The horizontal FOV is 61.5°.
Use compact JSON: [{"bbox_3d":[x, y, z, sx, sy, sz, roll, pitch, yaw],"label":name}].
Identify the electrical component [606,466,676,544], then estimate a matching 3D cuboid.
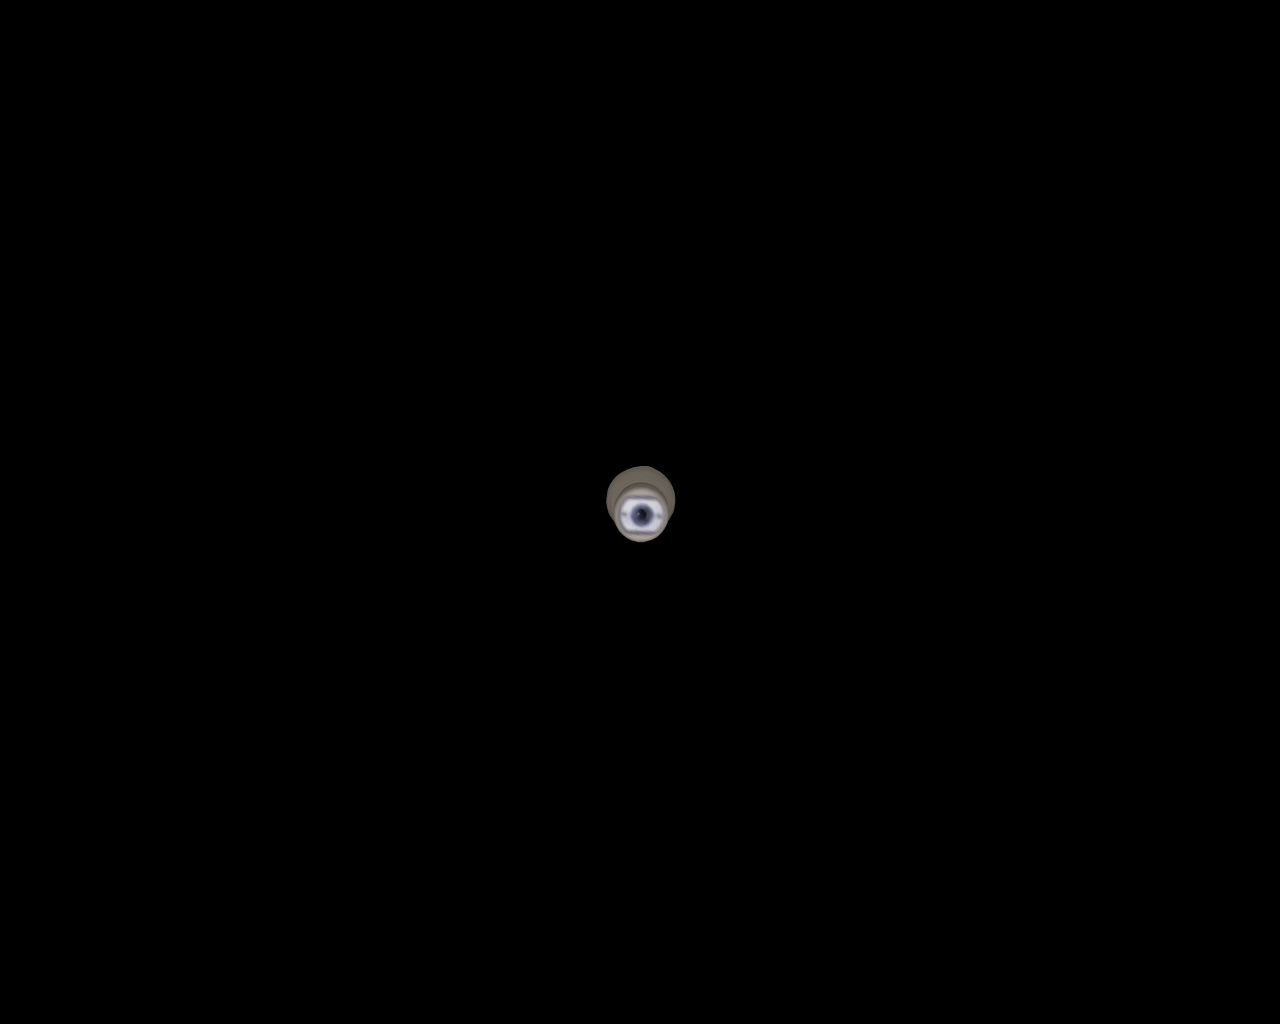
[{"bbox_3d":[0.001,-0.003,0.650,0.044,0.044,0.065,0,9,0],"label":"electrical component"}]
